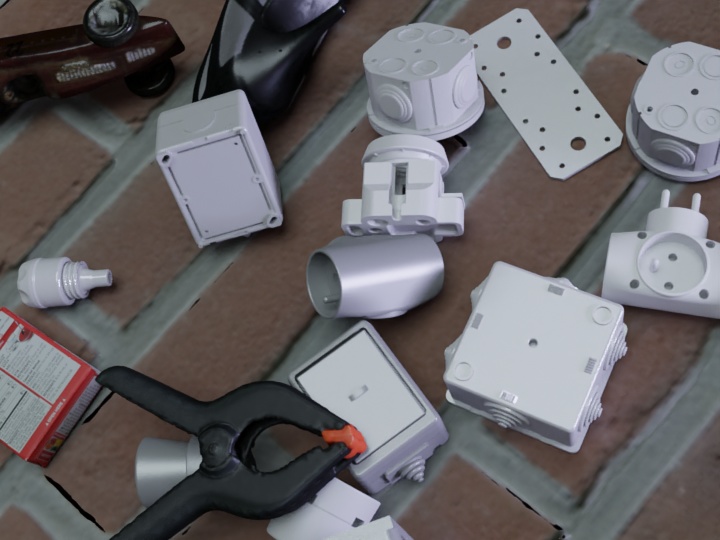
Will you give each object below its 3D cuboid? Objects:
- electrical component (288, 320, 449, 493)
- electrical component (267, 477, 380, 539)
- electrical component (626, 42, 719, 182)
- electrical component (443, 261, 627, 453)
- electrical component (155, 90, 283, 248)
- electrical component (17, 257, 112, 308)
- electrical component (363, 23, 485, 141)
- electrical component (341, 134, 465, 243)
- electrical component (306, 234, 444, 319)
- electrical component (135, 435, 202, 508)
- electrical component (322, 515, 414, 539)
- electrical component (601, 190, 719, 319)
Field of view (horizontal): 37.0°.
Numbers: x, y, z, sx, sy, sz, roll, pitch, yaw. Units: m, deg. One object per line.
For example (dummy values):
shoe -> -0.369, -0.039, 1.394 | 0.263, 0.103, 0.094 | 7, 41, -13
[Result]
electrical component -> 0.008, 0.087, 0.653 | 0.062, 0.061, 0.096 | -36, 66, -4
electrical component -> -0.023, 0.146, 0.641 | 0.055, 0.055, 0.047 | 26, 79, 19
electrical component -> 0.213, -0.102, 0.691 | 0.080, 0.051, 0.080 | -4, 68, 10
electrical component -> 0.106, 0.051, 0.654 | 0.100, 0.048, 0.099 | 21, 75, 19
electrical component -> -0.092, -0.065, 0.724 | 0.062, 0.096, 0.061 | -16, 39, 5
electrical component -> -0.202, 0.008, 0.742 | 0.061, 0.035, 0.035 | -5, 68, 7
electrical component -> 0.042, -0.126, 0.724 | 0.080, 0.051, 0.080 | -7, 42, 6
electrical component -> 0.029, -0.053, 0.706 | 0.078, 0.058, 0.057 | -1, 72, 11
electrical component -> 0.000, 0.000, 0.691 | 0.077, 0.044, 0.079 | -10, 17, -31
electrical component -> -0.107, 0.124, 0.671 | 0.055, 0.045, 0.045 | -6, 68, 9
electrical component -> -0.003, 0.186, 0.568 | 0.089, 0.150, 0.061 | -20, 65, 3
electrical component -> 0.194, -0.013, 0.664 | 0.077, 0.044, 0.079 | 9, 71, 15
